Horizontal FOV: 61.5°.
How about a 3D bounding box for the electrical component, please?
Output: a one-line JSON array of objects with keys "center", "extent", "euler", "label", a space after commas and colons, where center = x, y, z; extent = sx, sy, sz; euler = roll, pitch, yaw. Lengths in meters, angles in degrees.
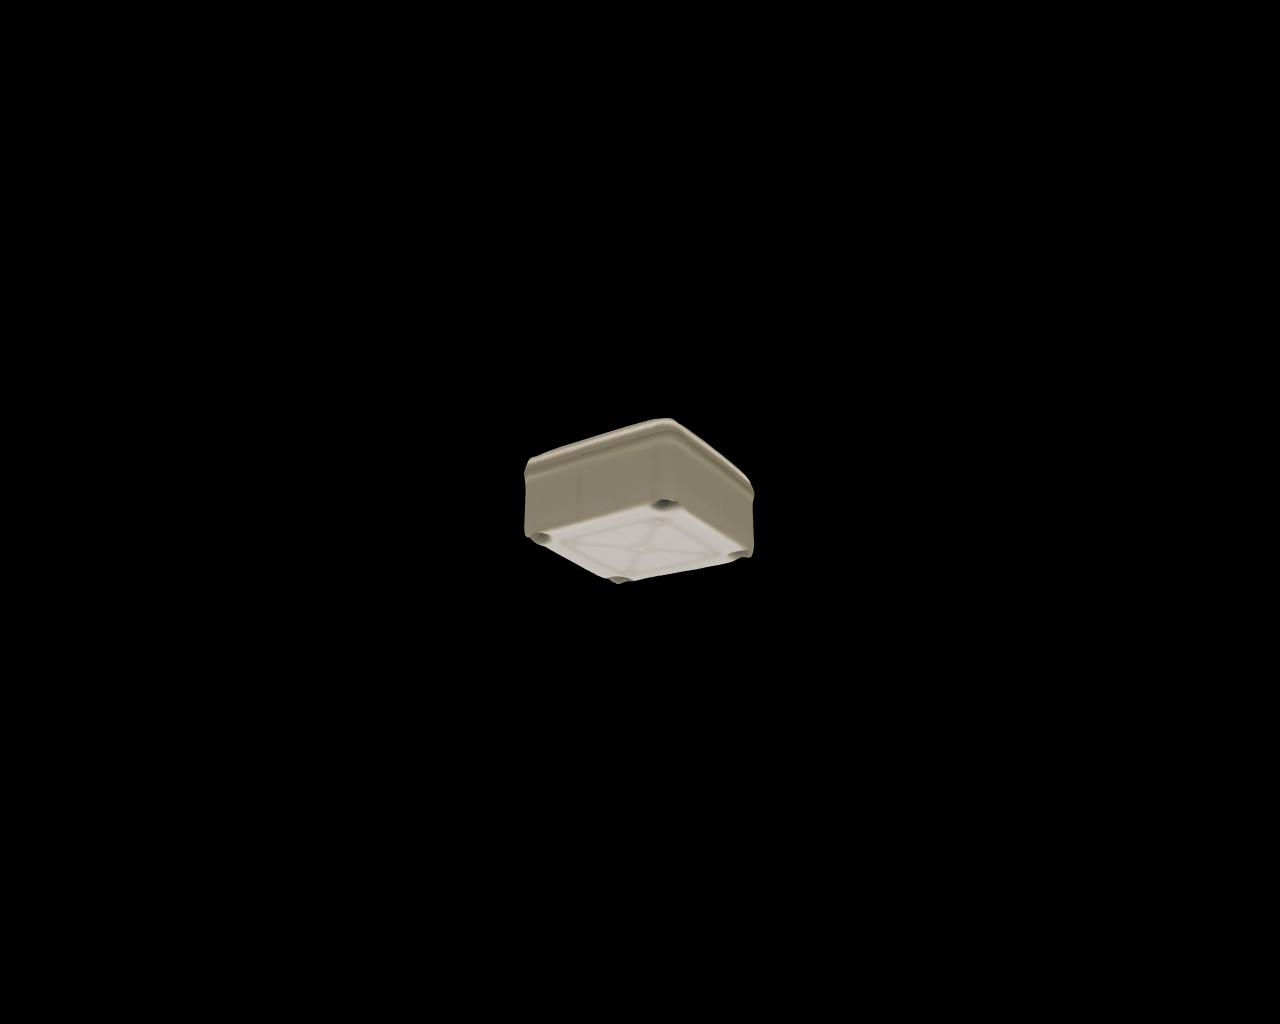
[{"center": [0.001, -0.003, 0.650], "extent": [0.108, 0.056, 0.108], "euler": [-14, -27, 29], "label": "electrical component"}]
